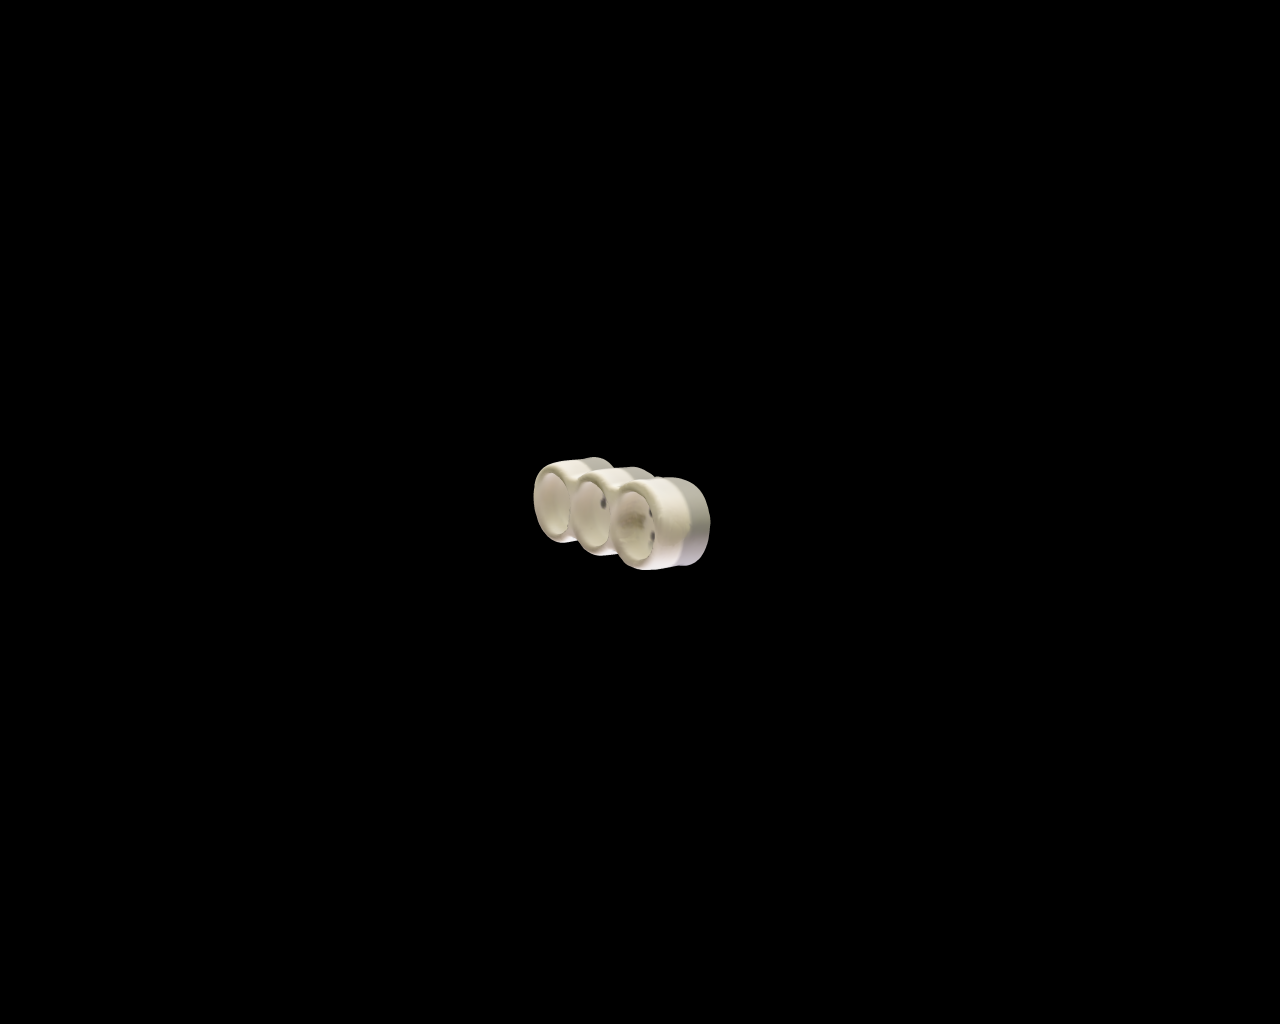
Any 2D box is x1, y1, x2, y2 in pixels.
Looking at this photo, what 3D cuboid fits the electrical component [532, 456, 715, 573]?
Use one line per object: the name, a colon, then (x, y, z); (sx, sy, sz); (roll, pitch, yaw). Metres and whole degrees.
electrical component: (0.001, -0.003, 0.650); (0.074, 0.052, 0.138); (-8, 14, -35)
